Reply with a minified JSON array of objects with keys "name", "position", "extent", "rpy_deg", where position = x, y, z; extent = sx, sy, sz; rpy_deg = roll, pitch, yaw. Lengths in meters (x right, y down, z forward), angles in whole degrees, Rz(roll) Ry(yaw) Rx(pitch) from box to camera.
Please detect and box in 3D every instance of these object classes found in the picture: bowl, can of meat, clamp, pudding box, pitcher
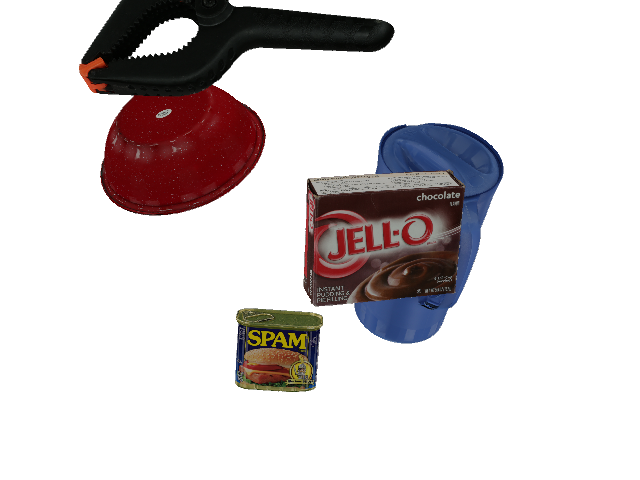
[{"name":"bowl","position":[-0.135,-0.098,0.980],"extent":[0.162,0.162,0.055],"rpy_deg":[0,-42,18]},{"name":"can of meat","position":[-0.051,0.130,1.259],"extent":[0.102,0.084,0.057],"rpy_deg":[4,13,-1]},{"name":"clamp","position":[-0.065,-0.153,0.740],"extent":[0.210,0.165,0.036],"rpy_deg":[-35,-20,-6]},{"name":"pudding box","position":[0.045,-0.003,0.782],"extent":[0.113,0.090,0.039],"rpy_deg":[-6,30,-13]},{"name":"pitcher","position":[0.112,0.005,1.180],"extent":[0.145,0.243,0.149],"rpy_deg":[25,42,16]}]
